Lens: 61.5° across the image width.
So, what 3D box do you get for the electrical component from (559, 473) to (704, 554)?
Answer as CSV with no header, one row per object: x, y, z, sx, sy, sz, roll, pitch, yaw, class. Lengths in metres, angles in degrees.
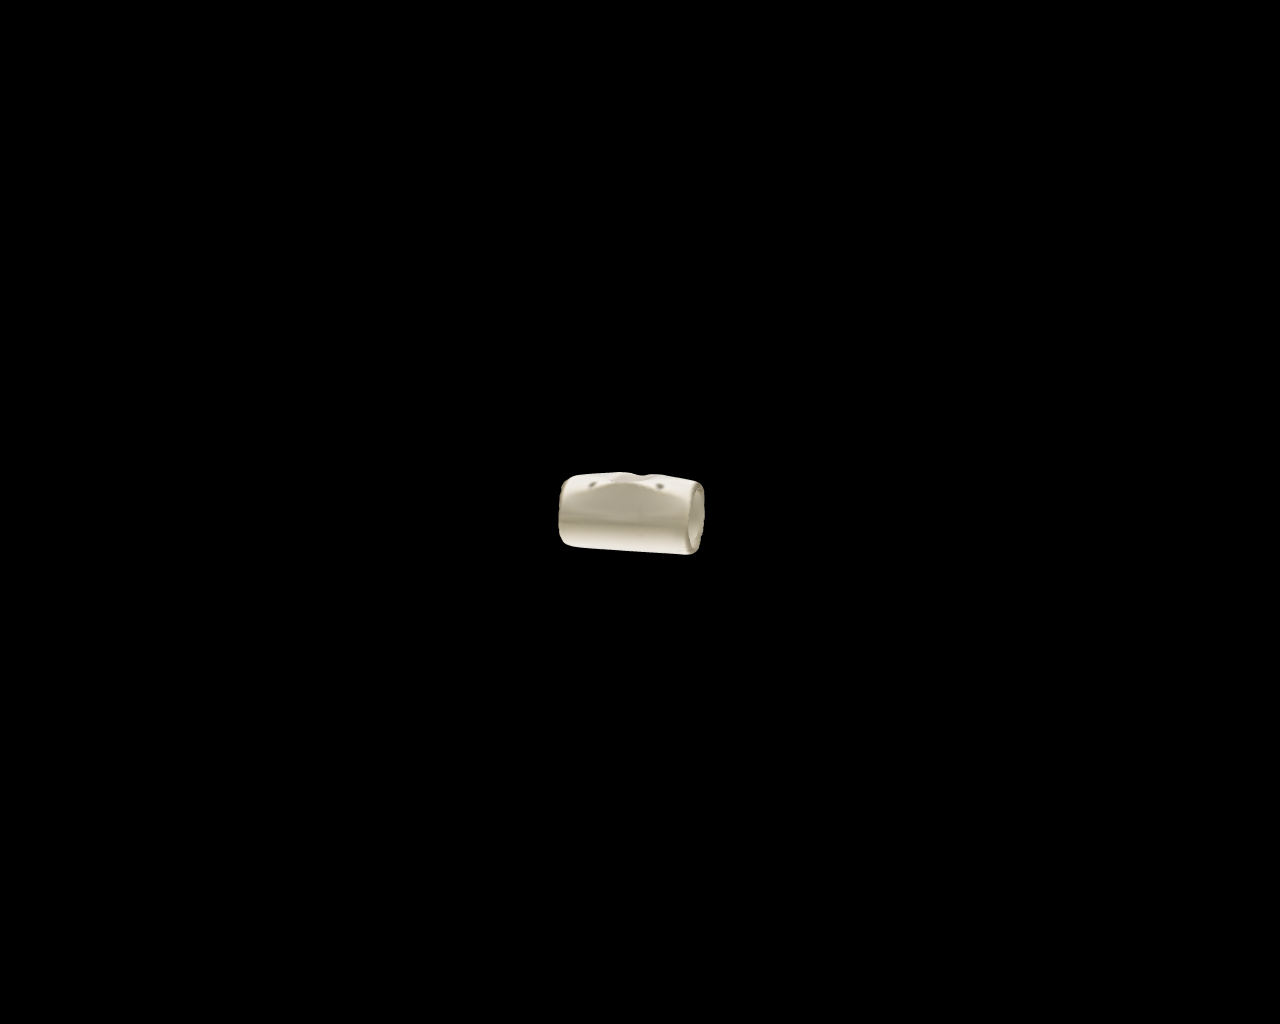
0.001,-0.003,0.650,0.077,0.043,0.079,3,12,16,electrical component
